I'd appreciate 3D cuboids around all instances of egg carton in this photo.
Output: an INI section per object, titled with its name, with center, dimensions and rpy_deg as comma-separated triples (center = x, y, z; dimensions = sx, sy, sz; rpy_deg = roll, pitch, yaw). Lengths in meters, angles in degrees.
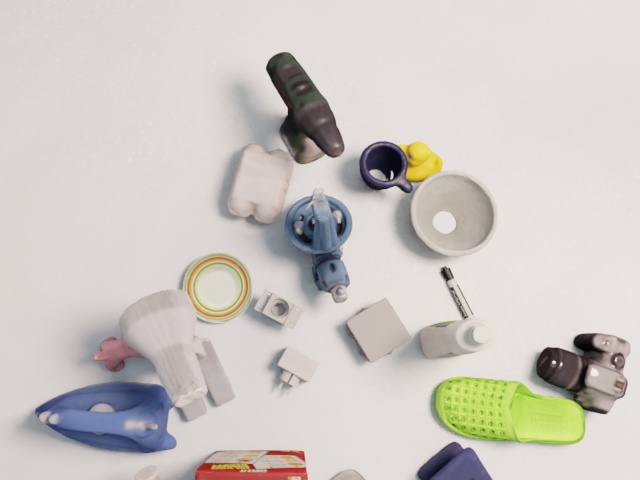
[egg carton]
center = -0.112, -0.108, 1.096
dimensions = 0.107, 0.069, 0.150
rpy_deg = 12, 78, 0

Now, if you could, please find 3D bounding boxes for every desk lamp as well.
[desk lamp]
center = -0.230, 0.195, 0.952
dimensions = 0.118, 0.213, 0.203
rpy_deg = -27, 81, -8

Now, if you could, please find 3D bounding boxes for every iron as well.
[iron]
center = -0.372, 0.300, 0.958
dimensions = 0.258, 0.141, 0.119
rpy_deg = 3, 78, -2

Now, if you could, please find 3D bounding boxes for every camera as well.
[camera]
center = 0.478, 0.229, 1.042
dimensions = 0.137, 0.101, 0.143
rpy_deg = 20, 78, 1

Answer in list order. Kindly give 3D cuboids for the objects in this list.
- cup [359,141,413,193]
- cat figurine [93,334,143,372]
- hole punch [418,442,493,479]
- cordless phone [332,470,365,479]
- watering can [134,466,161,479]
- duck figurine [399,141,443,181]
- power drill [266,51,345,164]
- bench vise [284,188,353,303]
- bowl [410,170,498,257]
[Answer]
[cup]
center = 0.127, -0.124, 1.100
dimensions = 0.117, 0.095, 0.092
rpy_deg = 43, 79, 6
[cat figurine]
center = -0.332, 0.181, 0.998
dimensions = 0.128, 0.117, 0.067
rpy_deg = -24, 80, -8
[hole punch]
center = 0.242, 0.419, 0.994
dimensions = 0.109, 0.091, 0.101
rpy_deg = -37, 82, -10
[cordless phone]
center = 0.033, 0.459, 0.926
dimensions = 0.148, 0.185, 0.094
rpy_deg = -40, 83, -10
[watering can]
center = -0.254, 0.452, 0.906
dimensions = 0.101, 0.194, 0.173
rpy_deg = -38, 82, -10
[duck figurine]
center = 0.192, -0.161, 1.116
dimensions = 0.104, 0.086, 0.077
rpy_deg = 13, 78, 0
[power drill]
center = -0.025, -0.221, 1.053
dimensions = 0.076, 0.208, 0.229
rpy_deg = -28, 81, -8
[bench vise]
center = 0.019, -0.003, 1.004
dimensions = 0.121, 0.219, 0.207
rpy_deg = -33, 82, -9
[bowl]
center = 0.249, -0.044, 1.100
dimensions = 0.167, 0.074, 0.167
rpy_deg = 1, 78, -3
